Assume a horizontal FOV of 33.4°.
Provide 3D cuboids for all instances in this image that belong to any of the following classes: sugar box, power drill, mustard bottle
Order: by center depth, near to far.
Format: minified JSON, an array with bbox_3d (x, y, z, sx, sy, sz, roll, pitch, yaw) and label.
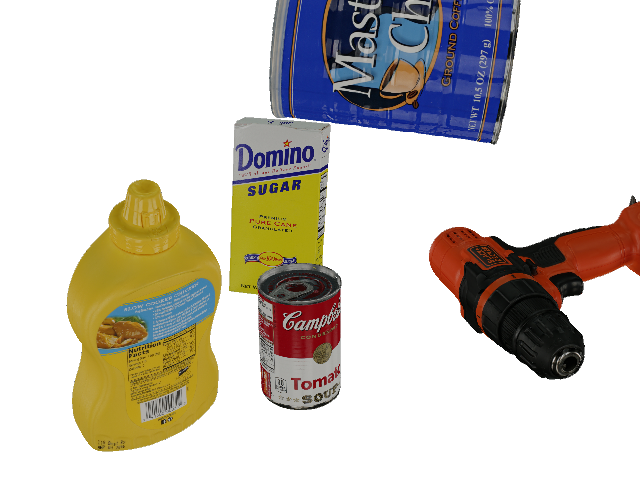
[{"bbox_3d":[-0.108,0.044,0.661,0.096,0.192,0.058,-18,46,-27],"label":"mustard bottle"},{"bbox_3d":[0.193,0.029,0.770,0.187,0.057,0.184,-10,28,-16],"label":"power drill"},{"bbox_3d":[-0.042,-0.032,1.079,0.093,0.176,0.048,5,16,12],"label":"sugar box"}]

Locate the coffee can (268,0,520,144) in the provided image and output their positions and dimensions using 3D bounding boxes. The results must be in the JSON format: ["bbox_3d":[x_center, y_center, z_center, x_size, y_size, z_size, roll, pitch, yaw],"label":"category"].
[{"bbox_3d":[0.046,-0.119,0.662,0.140,0.103,0.103,8,1,5],"label":"coffee can"}]

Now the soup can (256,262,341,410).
[{"bbox_3d":[-0.017,0.079,0.874,0.068,0.102,0.068,0,25,0],"label":"soup can"}]
